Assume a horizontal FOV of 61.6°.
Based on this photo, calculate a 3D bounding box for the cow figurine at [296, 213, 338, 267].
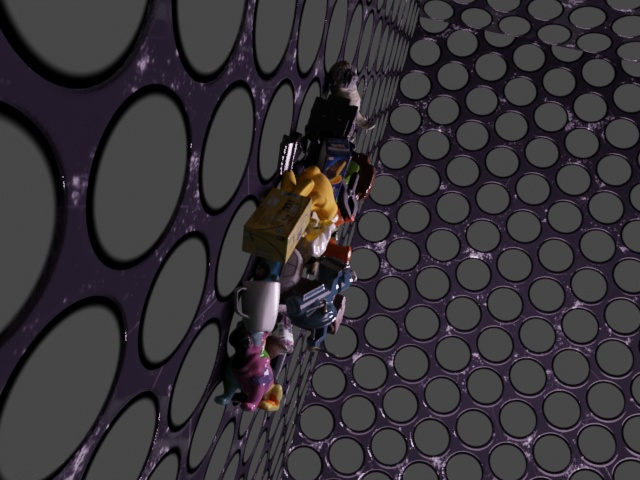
[{"bbox_3d":[-0.001,-0.004,1.342,0.167,0.068,0.098,-44,138,-49],"label":"cow figurine"}]

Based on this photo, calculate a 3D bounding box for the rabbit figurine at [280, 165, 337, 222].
[{"bbox_3d":[-0.045,-0.087,1.259,0.173,0.122,0.162,-45,153,-33],"label":"rabbit figurine"}]

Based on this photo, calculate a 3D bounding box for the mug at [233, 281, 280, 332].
[{"bbox_3d":[-0.133,0.140,1.129,0.109,0.081,0.107,9,77,-50],"label":"mug"}]

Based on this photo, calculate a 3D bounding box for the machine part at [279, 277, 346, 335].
[{"bbox_3d":[-0.036,0.183,1.492,0.200,0.202,0.087,89,23,-64],"label":"machine part"}]

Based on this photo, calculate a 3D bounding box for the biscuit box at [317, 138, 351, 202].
[{"bbox_3d":[0.023,-0.161,1.338,0.202,0.063,0.059,109,-21,-54],"label":"biscuit box"}]

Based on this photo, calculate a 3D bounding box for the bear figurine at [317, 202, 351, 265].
[{"bbox_3d":[0.038,-0.028,1.532,0.120,0.132,0.196,98,7,-64],"label":"bear figurine"}]

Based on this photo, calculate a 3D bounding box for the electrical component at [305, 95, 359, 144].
[{"bbox_3d":[0.031,-0.298,1.335,0.058,0.115,0.134,98,7,-61],"label":"electrical component"}]

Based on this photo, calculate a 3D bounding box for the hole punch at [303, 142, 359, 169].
[{"bbox_3d":[0.030,-0.228,1.427,0.115,0.142,0.092,-63,176,26],"label":"hole punch"}]

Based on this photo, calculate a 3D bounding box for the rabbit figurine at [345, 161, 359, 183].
[{"bbox_3d":[0.025,-0.170,1.657,0.170,0.121,0.159,-53,174,-13],"label":"rabbit figurine"}]

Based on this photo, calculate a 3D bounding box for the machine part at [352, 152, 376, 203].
[{"bbox_3d":[0.096,-0.210,1.756,0.056,0.179,0.179,31,75,-80],"label":"machine part"}]

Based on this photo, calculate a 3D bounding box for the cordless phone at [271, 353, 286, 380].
[{"bbox_3d":[-0.155,0.374,1.489,0.184,0.089,0.146,101,9,-58],"label":"cordless phone"}]

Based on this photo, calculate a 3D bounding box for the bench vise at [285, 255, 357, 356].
[{"bbox_3d":[0.002,0.165,1.315,0.223,0.129,0.240,-36,138,-50],"label":"bench vise"}]

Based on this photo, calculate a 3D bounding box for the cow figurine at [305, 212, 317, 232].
[{"bbox_3d":[-0.052,-0.028,1.417,0.195,0.086,0.127,-60,158,-62],"label":"cow figurine"}]

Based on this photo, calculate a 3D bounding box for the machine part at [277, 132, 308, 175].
[{"bbox_3d":[-0.062,-0.197,1.180,0.139,0.039,0.084,-56,155,-61],"label":"machine part"}]

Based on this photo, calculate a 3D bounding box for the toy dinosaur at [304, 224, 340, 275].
[{"bbox_3d":[0.002,0.003,1.736,0.471,0.105,0.198,-23,128,-78],"label":"toy dinosaur"}]

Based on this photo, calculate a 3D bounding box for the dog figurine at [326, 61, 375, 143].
[{"bbox_3d":[0.038,-0.361,1.437,0.172,0.121,0.190,-37,121,-10],"label":"dog figurine"}]

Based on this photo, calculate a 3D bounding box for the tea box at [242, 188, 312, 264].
[{"bbox_3d":[-0.086,-0.033,1.116,0.170,0.098,0.068,-61,163,-53],"label":"tea box"}]

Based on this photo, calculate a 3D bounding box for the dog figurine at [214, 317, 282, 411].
[{"bbox_3d":[-0.145,0.271,1.218,0.191,0.109,0.219,26,75,-56],"label":"dog figurine"}]

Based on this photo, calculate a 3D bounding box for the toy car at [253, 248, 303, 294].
[{"bbox_3d":[-0.090,0.067,1.261,0.109,0.103,0.161,88,21,-66],"label":"toy car"}]
